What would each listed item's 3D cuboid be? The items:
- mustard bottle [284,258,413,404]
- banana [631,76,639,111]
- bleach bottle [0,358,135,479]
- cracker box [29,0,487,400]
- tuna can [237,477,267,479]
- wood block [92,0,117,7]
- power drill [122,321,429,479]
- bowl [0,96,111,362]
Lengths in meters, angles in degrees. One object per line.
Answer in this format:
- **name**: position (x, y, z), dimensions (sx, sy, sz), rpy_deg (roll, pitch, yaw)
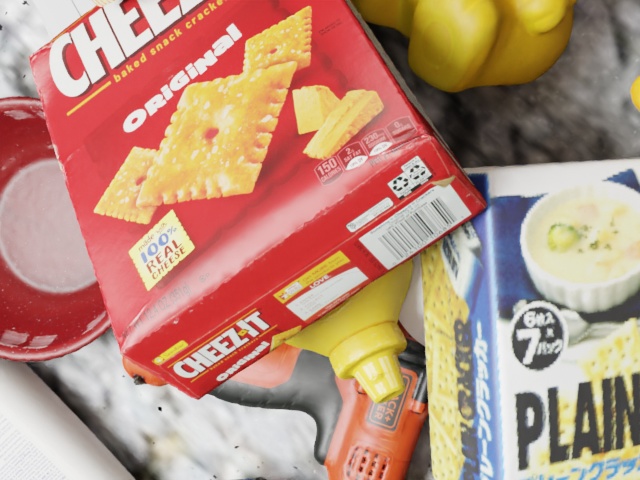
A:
- **mustard bottle**: position (-0.004, 0.001, 0.582), dimensions (0.096, 0.058, 0.192), rpy_deg (-33, 69, 15)
- **banana**: position (0.221, -0.014, 0.519), dimensions (0.069, 0.037, 0.197), rpy_deg (-43, 108, -24)
- **bleach bottle**: position (-0.154, 0.188, 0.677), dimensions (0.103, 0.068, 0.251), rpy_deg (-44, 88, 12)
- **cracker box**: position (-0.044, -0.057, 0.521), dimensions (0.164, 0.072, 0.214), rpy_deg (-34, 52, 10)
- **tuna can**: position (-0.049, 0.188, 0.644), dimensions (0.034, 0.086, 0.086), rpy_deg (-6, 93, 12)
- **wood block**: position (-0.055, -0.222, 0.530), dimensions (0.090, 0.091, 0.206), rpy_deg (50, 60, -27)
- **power drill**: position (-0.012, 0.046, 0.642), dimensions (0.188, 0.057, 0.184), rpy_deg (18, 89, 10)
- **bowl**: position (-0.176, -0.008, 0.670), dimensions (0.162, 0.055, 0.162), rpy_deg (1, 94, 11)
